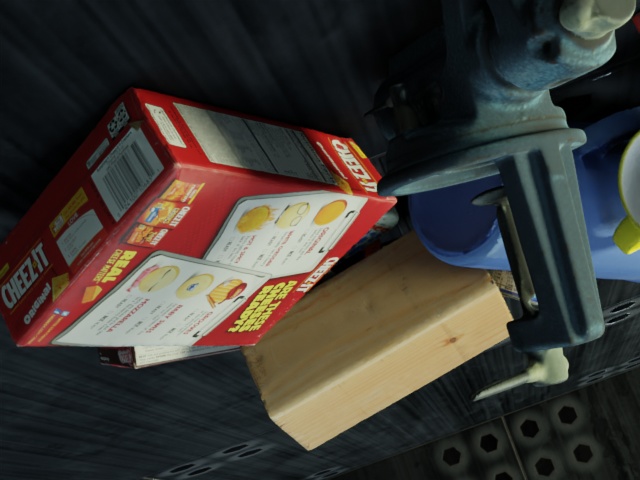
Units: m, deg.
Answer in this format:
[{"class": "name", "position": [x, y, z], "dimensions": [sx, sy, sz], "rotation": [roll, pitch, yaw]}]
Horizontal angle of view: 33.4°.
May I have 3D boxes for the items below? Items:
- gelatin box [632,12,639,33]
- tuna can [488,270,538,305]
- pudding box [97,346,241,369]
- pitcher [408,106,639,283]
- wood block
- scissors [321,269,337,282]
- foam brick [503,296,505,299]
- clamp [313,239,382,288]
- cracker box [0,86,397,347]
[{"class": "gelatin box", "position": [0.258, -0.123, 0.715], "dimensions": [0.089, 0.073, 0.030], "rotation": [-2, 154, -42]}, {"class": "tuna can", "position": [0.186, 0.036, 0.945], "dimensions": [0.086, 0.034, 0.086], "rotation": [16, -175, -2]}, {"class": "pudding box", "position": [-0.130, 0.087, 0.945], "dimensions": [0.113, 0.039, 0.090], "rotation": [-10, -178, -30]}, {"class": "pitcher", "position": [0.193, -0.039, 0.823], "dimensions": [0.242, 0.149, 0.145], "rotation": [1, -170, -41]}, {"class": "wood block", "position": [0.048, 0.078, 0.889], "dimensions": [0.206, 0.090, 0.090], "rotation": [-30, 145, 5]}, {"class": "scissors", "position": [-0.006, 0.001, 0.841], "dimensions": [0.096, 0.016, 0.201], "rotation": [-38, 143, 29]}, {"class": "foam brick", "position": [0.157, 0.041, 1.031], "dimensions": [0.078, 0.053, 0.051], "rotation": [-58, 168, 19]}, {"class": "clamp", "position": [0.004, 0.074, 0.991], "dimensions": [0.164, 0.036, 0.210], "rotation": [33, 130, -17]}, {"class": "cracker box", "position": [-0.077, -0.005, 0.682], "dimensions": [0.164, 0.072, 0.213], "rotation": [-45, 152, 26]}]
